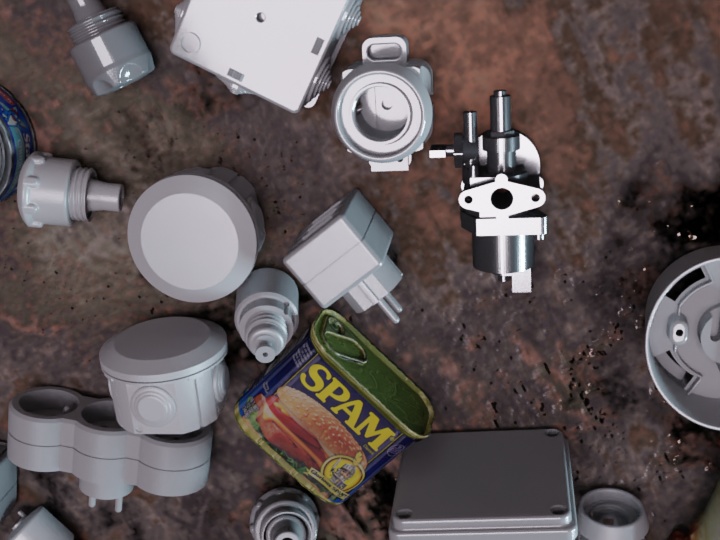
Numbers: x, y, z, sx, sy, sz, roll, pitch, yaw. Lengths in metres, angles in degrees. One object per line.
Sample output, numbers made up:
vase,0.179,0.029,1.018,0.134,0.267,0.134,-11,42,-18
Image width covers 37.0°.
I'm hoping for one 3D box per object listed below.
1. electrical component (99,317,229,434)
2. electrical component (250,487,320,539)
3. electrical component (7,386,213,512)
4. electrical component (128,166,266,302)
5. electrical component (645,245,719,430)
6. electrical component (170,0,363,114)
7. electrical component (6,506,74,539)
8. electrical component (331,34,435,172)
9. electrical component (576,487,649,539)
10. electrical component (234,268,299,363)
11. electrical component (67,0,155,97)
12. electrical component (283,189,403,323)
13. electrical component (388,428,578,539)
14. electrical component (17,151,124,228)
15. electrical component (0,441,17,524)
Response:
electrical component,-0.123,0.066,0.687,0.080,0.080,0.051,-1,113,8
electrical component,-0.050,0.174,0.718,0.048,0.062,0.048,0,92,-6
electrical component,-0.171,0.130,0.728,0.138,0.052,0.073,10,109,5
electrical component,-0.099,-0.024,0.668,0.080,0.051,0.080,2,108,7
electrical component,0.217,0.037,0.637,0.099,0.064,0.099,3,109,8
electrical component,-0.053,-0.148,0.622,0.100,0.048,0.099,26,110,-1
electrical component,-0.218,0.204,0.766,0.040,0.040,0.078,-42,99,18
electrical component,0.015,-0.094,0.626,0.058,0.057,0.078,-1,108,8
electrical component,0.163,0.177,0.702,0.066,0.048,0.055,1,116,8
electrical component,-0.058,0.031,0.670,0.040,0.078,0.040,-2,120,-3
electrical component,-0.154,-0.139,0.642,0.043,0.043,0.062,-23,102,14
electrical component,0.000,0.000,0.654,0.047,0.065,0.076,-37,100,17
electrical component,0.078,0.150,0.671,0.109,0.108,0.056,-4,110,9
electrical component,-0.181,-0.048,0.676,0.062,0.048,0.048,6,109,-1
electrical component,-0.281,0.159,0.730,0.062,0.096,0.061,9,109,5
